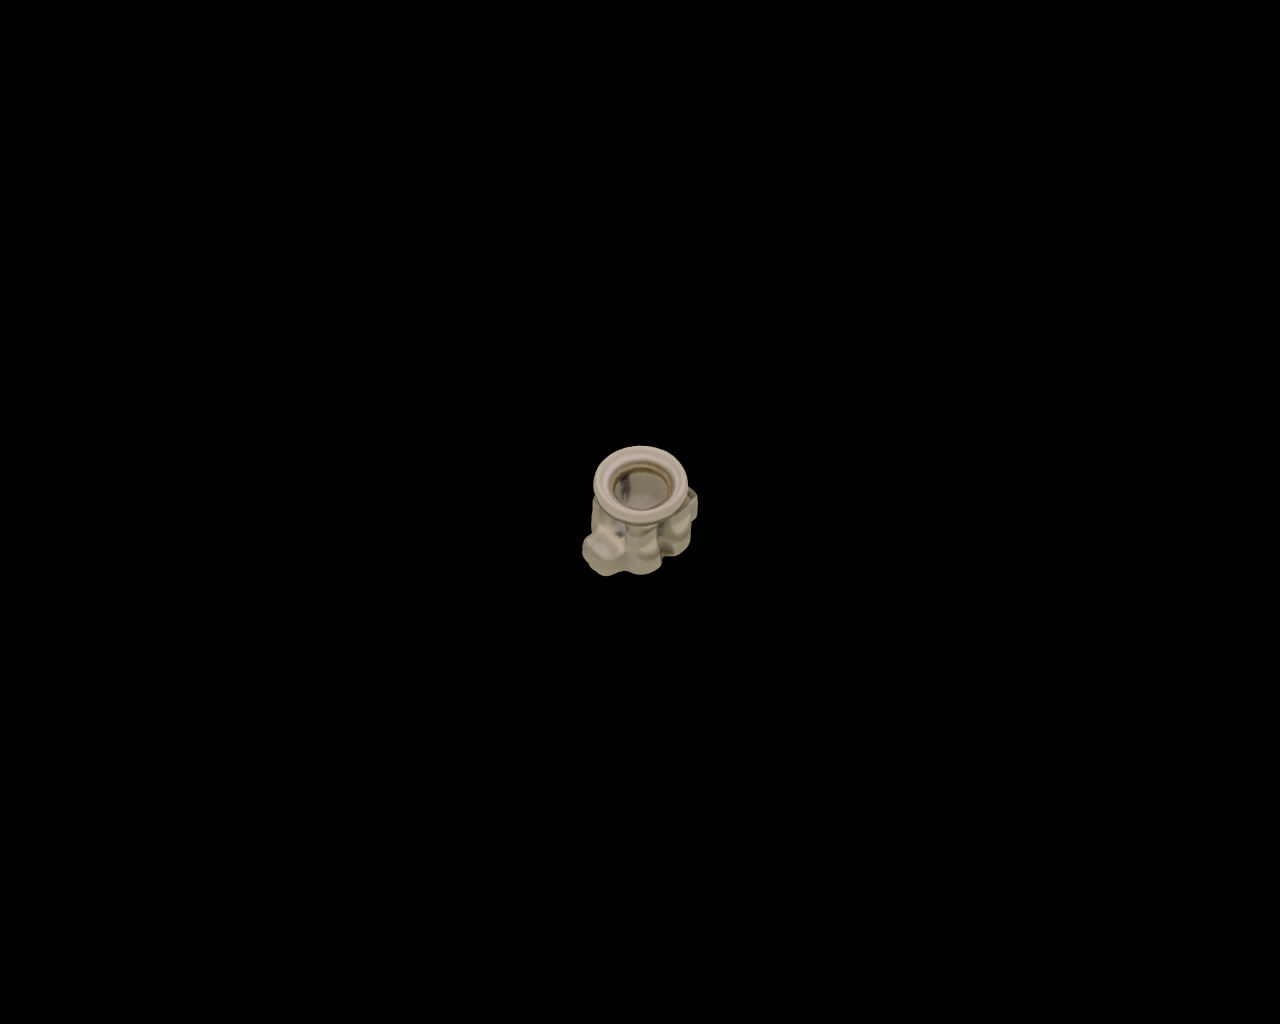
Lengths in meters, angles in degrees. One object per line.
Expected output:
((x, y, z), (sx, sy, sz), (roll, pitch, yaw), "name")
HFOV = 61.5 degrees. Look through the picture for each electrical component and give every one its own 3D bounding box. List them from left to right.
((0.001, -0.003, 0.650), (0.078, 0.056, 0.058), (-33, 58, -24), "electrical component")
